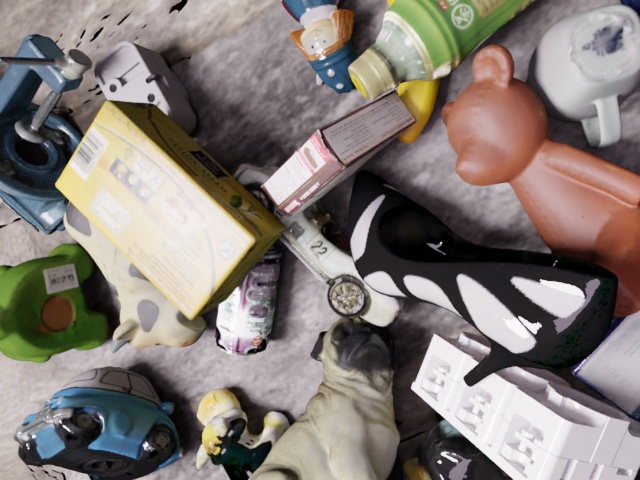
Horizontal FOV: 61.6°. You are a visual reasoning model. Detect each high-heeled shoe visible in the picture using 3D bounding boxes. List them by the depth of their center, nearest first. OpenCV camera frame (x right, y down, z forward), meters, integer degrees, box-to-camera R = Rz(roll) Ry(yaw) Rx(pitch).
[{"bbox_3d":[0.099,-0.006,0.404,0.249,0.086,0.145,61,142,32],"label":"high-heeled shoe"}]

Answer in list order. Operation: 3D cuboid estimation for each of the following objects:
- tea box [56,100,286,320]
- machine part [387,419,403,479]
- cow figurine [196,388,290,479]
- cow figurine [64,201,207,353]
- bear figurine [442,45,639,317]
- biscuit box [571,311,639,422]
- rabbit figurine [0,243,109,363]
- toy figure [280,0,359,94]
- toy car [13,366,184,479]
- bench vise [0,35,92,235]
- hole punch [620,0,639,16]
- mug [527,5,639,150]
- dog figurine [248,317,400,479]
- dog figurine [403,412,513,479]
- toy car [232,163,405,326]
[{"bbox_3d":[-0.127,-0.028,0.459,0.169,0.068,0.098,44,110,5],"label":"tea box"},{"bbox_3d":[0.053,0.241,0.518,0.084,0.039,0.138,-1,87,-27],"label":"machine part"},{"bbox_3d":[-0.064,0.220,0.531,0.167,0.098,0.068,30,110,10],"label":"cow figurine"},{"bbox_3d":[-0.187,0.028,0.551,0.127,0.085,0.195,-39,88,11],"label":"cow figurine"},{"bbox_3d":[0.162,-0.040,0.416,0.196,0.120,0.132,41,68,3],"label":"bear figurine"},{"bbox_3d":[0.266,0.031,0.383,0.059,0.063,0.202,38,107,10],"label":"biscuit box"},{"bbox_3d":[-0.342,0.089,0.581,0.170,0.159,0.121,-9,104,32],"label":"rabbit figurine"},{"bbox_3d":[-0.004,-0.208,0.486,0.064,0.058,0.154,-13,95,56],"label":"toy figure"},{"bbox_3d":[-0.226,0.188,0.566,0.109,0.161,0.103,-31,43,23],"label":"toy car"},{"bbox_3d":[-0.310,-0.124,0.538,0.240,0.129,0.223,-34,94,34],"label":"bench vise"},{"bbox_3d":[0.283,-0.207,0.388,0.116,0.092,0.142,-16,95,21],"label":"hole punch"},{"bbox_3d":[0.205,-0.124,0.408,0.081,0.107,0.109,-8,92,18],"label":"mug"},{"bbox_3d":[-0.003,0.167,0.471,0.172,0.121,0.191,-9,49,-2],"label":"dog figurine"},{"bbox_3d":[0.183,0.226,0.461,0.219,0.191,0.108,27,88,42],"label":"dog figurine"},{"bbox_3d":[-0.001,-0.002,0.499,0.202,0.073,0.056,45,110,7],"label":"toy car"}]
